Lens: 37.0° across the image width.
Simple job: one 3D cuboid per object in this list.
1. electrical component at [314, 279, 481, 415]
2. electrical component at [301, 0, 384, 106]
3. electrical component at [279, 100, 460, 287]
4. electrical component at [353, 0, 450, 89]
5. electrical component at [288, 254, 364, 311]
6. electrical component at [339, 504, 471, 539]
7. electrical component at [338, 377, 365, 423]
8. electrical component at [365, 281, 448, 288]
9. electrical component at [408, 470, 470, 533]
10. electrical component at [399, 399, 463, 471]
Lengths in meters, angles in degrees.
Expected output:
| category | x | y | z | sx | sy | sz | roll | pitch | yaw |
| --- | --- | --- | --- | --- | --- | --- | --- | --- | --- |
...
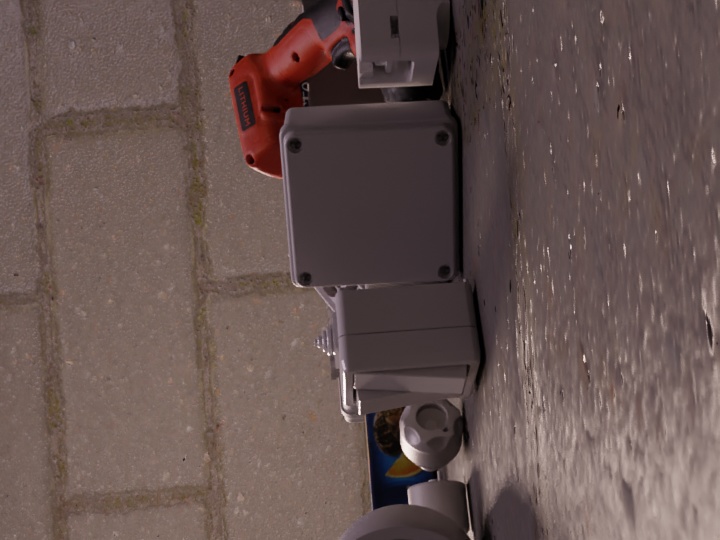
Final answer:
| category | x | y | z | sx | sy | sz | roll | pitch | yaw |
| --- | --- | --- | --- | --- | --- | --- | --- | --- | --- |
| electrical component | 0.021 | 0.048 | 0.645 | 0.061 | 0.096 | 0.061 | 90 | 175 | -63 |
| electrical component | -0.002 | -0.190 | 0.903 | 0.062 | 0.089 | 0.150 | 152 | 113 | -88 |
| electrical component | 0.007 | -0.049 | 0.689 | 0.056 | 0.109 | 0.108 | -92 | -1 | -65 |
| electrical component | 0.025 | -0.165 | 0.675 | 0.050 | 0.056 | 0.089 | 96 | 171 | -73 |
| electrical component | 0.000 | 0.000 | 0.868 | 0.121 | 0.063 | 0.078 | 49 | 137 | 41 |
| electrical component | 0.028 | 0.200 | 0.674 | 0.060 | 0.108 | 0.108 | -70 | -23 | -80 |
| electrical component | 0.016 | 0.100 | 1.126 | 0.113 | 0.078 | 0.057 | -96 | 6 | -48 |
| electrical component | 0.034 | 0.035 | 0.760 | 0.061 | 0.061 | 0.096 | 89 | 177 | -52 |
| electrical component | 0.055 | 0.178 | 0.732 | 0.040 | 0.040 | 0.078 | 91 | 174 | -69 |
| electrical component | 0.049 | 0.117 | 0.745 | 0.062 | 0.043 | 0.043 | 87 | 178 | -51 |
